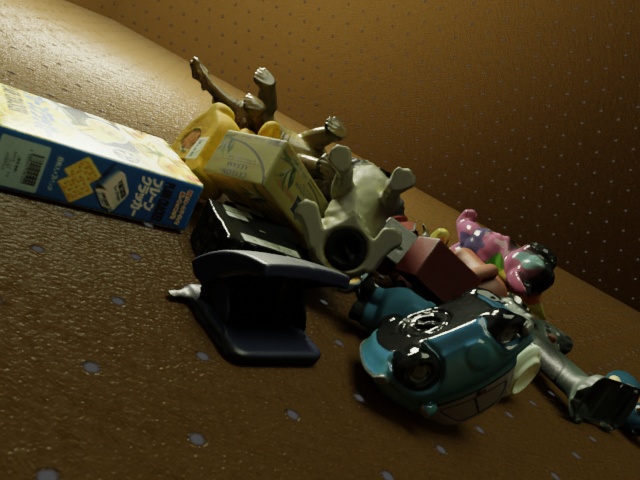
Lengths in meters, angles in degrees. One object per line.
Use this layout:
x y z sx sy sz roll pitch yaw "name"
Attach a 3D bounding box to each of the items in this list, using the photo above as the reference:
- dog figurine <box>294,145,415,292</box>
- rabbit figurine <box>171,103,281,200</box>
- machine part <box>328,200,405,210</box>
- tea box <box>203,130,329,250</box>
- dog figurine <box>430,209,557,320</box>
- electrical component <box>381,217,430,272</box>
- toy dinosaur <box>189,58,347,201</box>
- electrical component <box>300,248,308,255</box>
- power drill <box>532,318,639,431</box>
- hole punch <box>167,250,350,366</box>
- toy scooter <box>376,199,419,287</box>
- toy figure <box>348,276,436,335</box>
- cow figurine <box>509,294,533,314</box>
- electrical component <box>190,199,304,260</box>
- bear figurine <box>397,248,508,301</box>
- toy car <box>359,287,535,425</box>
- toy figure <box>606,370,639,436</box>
0.042 -0.025 0.684 0.121 0.172 0.190 31 0 3 "dog figurine"
-0.122 -0.100 0.774 0.122 0.162 0.173 -3 -37 44 "rabbit figurine"
0.071 -0.093 1.188 0.201 0.087 0.201 25 15 -20 "machine part"
-0.059 -0.059 0.694 0.098 0.068 0.169 15 -20 32 "tea box"
0.272 0.055 0.877 0.108 0.191 0.219 46 10 -34 "dog figurine"
0.105 -0.004 0.757 0.102 0.045 0.078 43 61 11 "electrical component"
-0.038 -0.135 0.922 0.471 0.105 0.198 39 -29 -17 "toy dinosaur"
-0.002 -0.002 0.797 0.119 0.047 0.075 26 13 41 "electrical component"
0.359 0.180 0.796 0.232 0.086 0.207 19 21 -27 "power drill"
-0.050 0.045 0.490 0.142 0.092 0.116 9 20 -44 "hole punch"
0.128 0.023 0.877 0.075 0.135 0.184 -8 25 16 "toy scooter"
0.121 0.107 0.604 0.180 0.082 0.089 28 10 12 "toy figure"
0.335 0.117 0.986 0.167 0.068 0.098 21 21 -14 "cow figurine"
-0.082 0.007 0.615 0.115 0.058 0.134 22 15 -30 "electrical component"
0.165 0.069 0.751 0.196 0.120 0.132 13 16 -30 "bear figurine"
0.124 0.117 0.513 0.109 0.162 0.102 -119 -171 -76 "toy car"
0.464 0.248 0.801 0.064 0.057 0.154 24 19 10 "toy figure"
